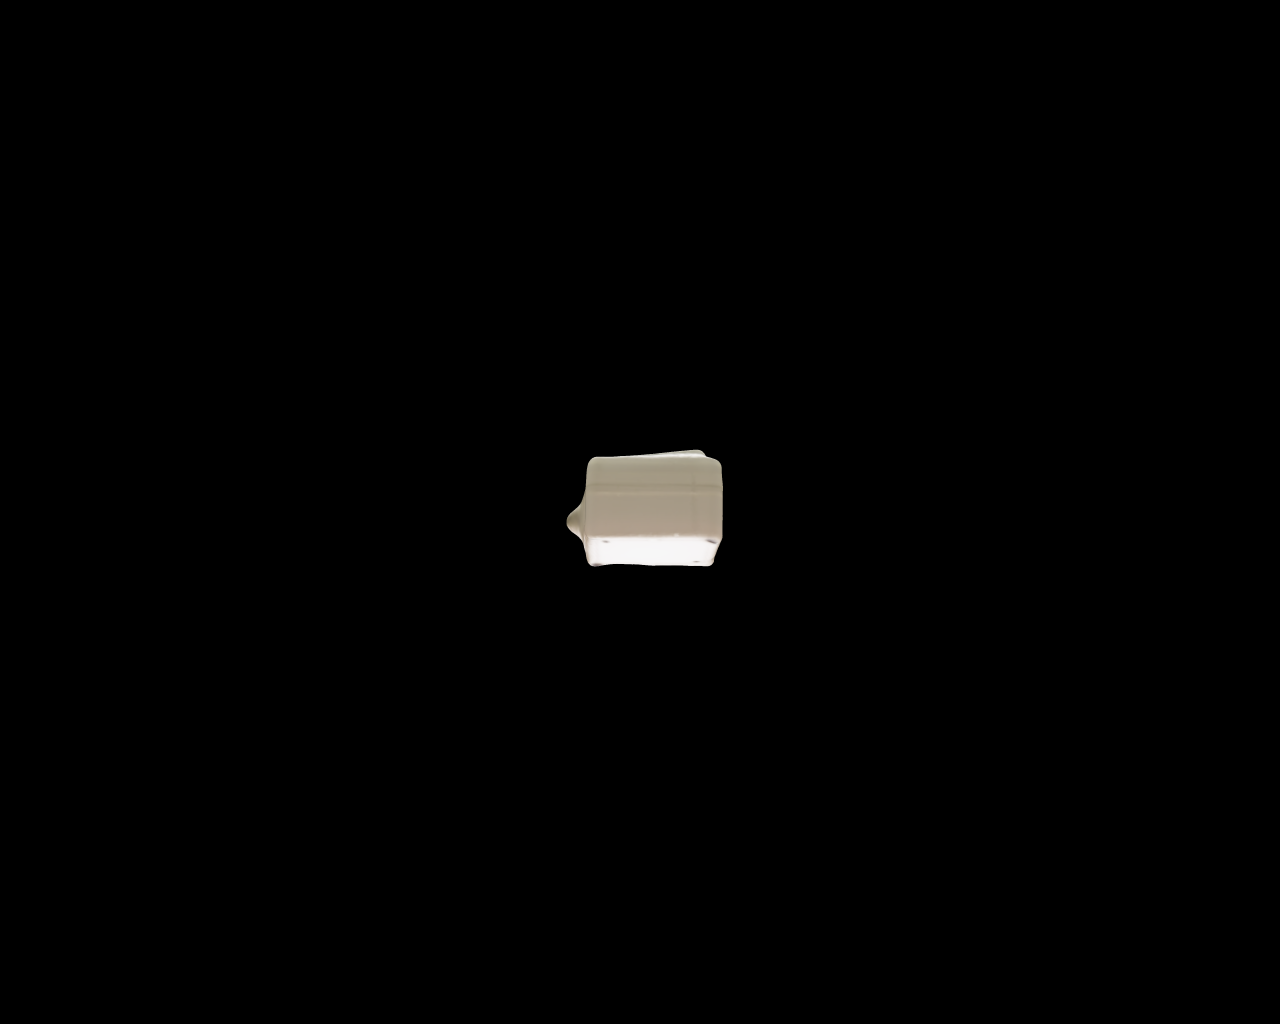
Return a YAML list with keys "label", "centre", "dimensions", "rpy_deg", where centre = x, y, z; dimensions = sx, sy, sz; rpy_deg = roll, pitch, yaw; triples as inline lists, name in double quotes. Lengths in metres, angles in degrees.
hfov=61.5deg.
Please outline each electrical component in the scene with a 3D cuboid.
- label: "electrical component"
  centre: [0.001, -0.003, 0.650]
  dimensions: [0.096, 0.061, 0.061]
  rpy_deg: [1, -19, -2]
